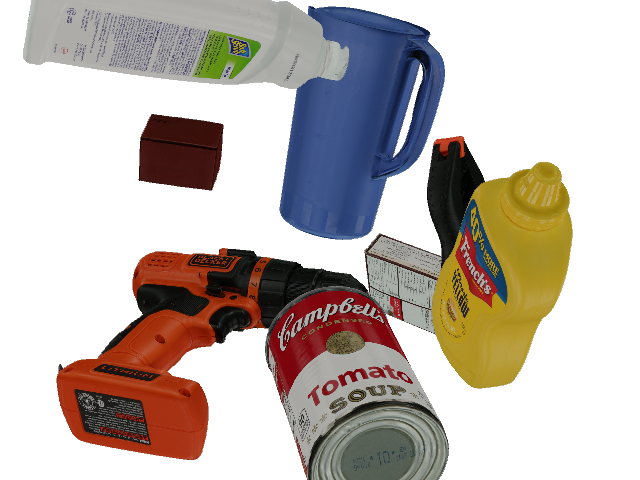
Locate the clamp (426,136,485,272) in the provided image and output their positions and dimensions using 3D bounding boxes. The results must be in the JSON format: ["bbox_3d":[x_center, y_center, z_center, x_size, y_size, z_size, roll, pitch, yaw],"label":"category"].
[{"bbox_3d":[0.123,-0.003,0.945,0.039,0.171,0.120,-10,15,31],"label":"clamp"}]

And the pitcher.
[{"bbox_3d":[0.037,-0.125,1.160,0.145,0.243,0.149,9,19,-8],"label":"pitcher"}]

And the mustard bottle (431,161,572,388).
[{"bbox_3d":[0.124,0.015,0.715,0.058,0.096,0.192,-5,-35,-13],"label":"mustard bottle"}]

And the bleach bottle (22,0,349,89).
[{"bbox_3d":[-0.102,-0.163,0.850,0.250,0.068,0.103,10,-30,-16],"label":"bleach bottle"}]

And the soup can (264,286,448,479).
[{"bbox_3d":[0.015,0.077,0.522,0.068,0.068,0.102,0,28,-15],"label":"soup can"}]

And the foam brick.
[{"bbox_3d":[-0.140,-0.090,1.080,0.078,0.051,0.053,8,34,1],"label":"foam brick"}]

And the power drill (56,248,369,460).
[{"bbox_3d":[-0.075,0.070,0.731,0.185,0.057,0.187,3,28,22],"label":"power drill"}]

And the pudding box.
[{"bbox_3d":[0.106,0.051,1.181,0.114,0.090,0.039,20,47,28],"label":"pudding box"}]
